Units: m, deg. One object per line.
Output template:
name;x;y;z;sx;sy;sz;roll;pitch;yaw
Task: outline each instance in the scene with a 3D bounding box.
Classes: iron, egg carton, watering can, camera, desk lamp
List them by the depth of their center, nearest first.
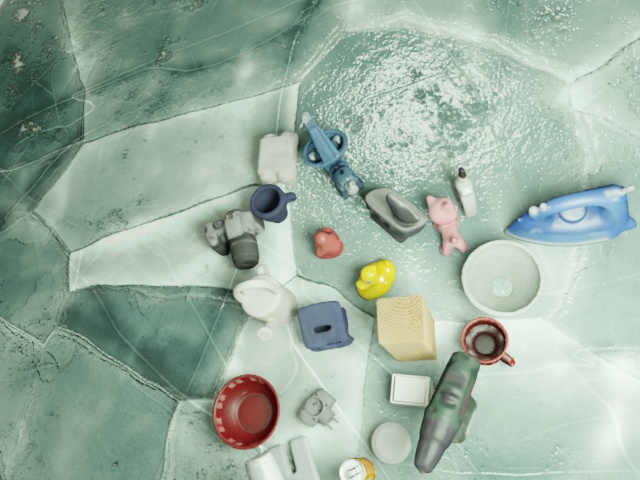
desk lamp;-0.074;0.498;1.126;0.118;0.214;0.203;-25;64;7
iron;0.519;-0.060;1.197;0.258;0.142;0.118;-11;67;13
watering can;-0.125;0.137;1.294;0.101;0.194;0.172;-34;63;3
camera;-0.211;0.004;1.425;0.143;0.101;0.136;-18;65;10
egg carton;-0.108;-0.212;1.494;0.107;0.069;0.150;-5;68;16

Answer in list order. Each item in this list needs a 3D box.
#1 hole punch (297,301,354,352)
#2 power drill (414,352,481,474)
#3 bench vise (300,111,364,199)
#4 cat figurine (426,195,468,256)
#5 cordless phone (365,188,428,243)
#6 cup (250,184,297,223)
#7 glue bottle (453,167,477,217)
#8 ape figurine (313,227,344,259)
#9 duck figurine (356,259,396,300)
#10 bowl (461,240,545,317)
hole punch;0.012;0.195;1.286;0.108;0.091;0.101;-14;66;12
power drill;0.246;0.333;1.092;0.075;0.209;0.230;17;76;23
bench vise;0.033;-0.209;1.365;0.206;0.220;0.121;38;84;26
cat figurine;0.282;-0.040;1.278;0.067;0.118;0.127;-18;65;10
cordless phone;0.163;-0.083;1.294;0.147;0.185;0.094;39;85;26
cup;-0.104;-0.085;1.429;0.117;0.095;0.091;-14;66;12
glue bottle;0.318;-0.115;1.264;0.037;0.173;0.078;-22;64;9
ape figurine;0.012;0.005;1.359;0.076;0.092;0.078;30;81;25
duck figurine;0.122;0.081;1.298;0.104;0.086;0.077;-45;63;-3
bowl;0.388;0.089;1.218;0.167;0.075;0.167;-6;68;15
